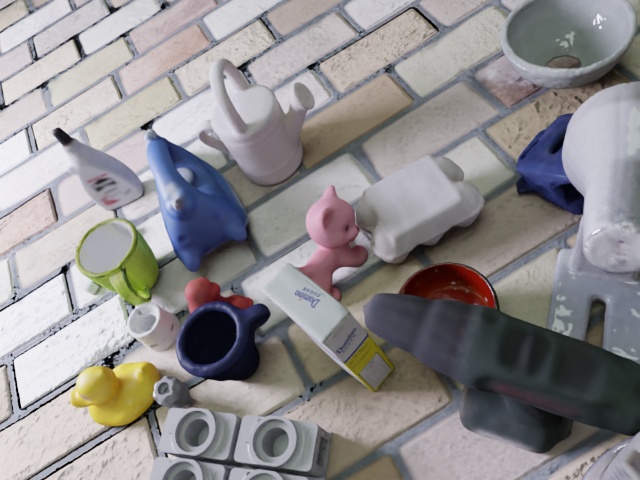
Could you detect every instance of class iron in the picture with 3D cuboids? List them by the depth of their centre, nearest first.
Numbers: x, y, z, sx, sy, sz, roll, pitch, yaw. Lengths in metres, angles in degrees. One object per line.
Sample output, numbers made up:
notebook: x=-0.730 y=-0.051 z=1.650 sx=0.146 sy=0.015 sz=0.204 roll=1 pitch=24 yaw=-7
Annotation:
iron: x=-0.206 y=-0.086 z=0.826 sx=0.118 sy=0.142 sz=0.257 roll=-33 pitch=55 yaw=-1

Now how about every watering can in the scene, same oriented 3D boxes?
watering can: x=-0.094 y=-0.175 z=0.805 sx=0.173 sy=0.194 sz=0.100 roll=-29 pitch=55 yaw=2

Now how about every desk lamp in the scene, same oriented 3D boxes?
desk lamp: x=0.287 y=-0.011 z=0.552 sx=0.117 sy=0.214 sz=0.203 roll=8 pitch=64 yaw=25

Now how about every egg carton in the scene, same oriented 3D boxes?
egg carton: x=0.122 y=-0.040 z=0.720 sx=0.150 sy=0.070 sz=0.107 roll=-30 pitch=55 yaw=1

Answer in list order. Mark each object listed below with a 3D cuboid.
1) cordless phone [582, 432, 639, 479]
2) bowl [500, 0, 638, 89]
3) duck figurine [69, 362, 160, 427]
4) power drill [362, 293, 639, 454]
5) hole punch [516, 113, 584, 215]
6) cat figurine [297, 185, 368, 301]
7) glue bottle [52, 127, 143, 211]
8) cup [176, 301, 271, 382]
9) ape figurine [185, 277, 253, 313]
cordless phone: x=0.279 y=0.217 z=0.435 sx=0.094 sy=0.185 sz=0.147 roll=-37 pitch=55 yaw=-3
bowl: x=0.330 y=-0.260 z=0.772 sx=0.167 sy=0.075 sz=0.167 roll=-9 pitch=58 yaw=15
duck figurine: x=-0.261 y=0.184 z=0.718 sx=0.104 sy=0.086 sz=0.077 roll=-29 pitch=55 yaw=2
power drill: x=0.164 y=0.125 z=0.519 sx=0.228 sy=0.209 sz=0.076 roll=11 pitch=65 yaw=26
hole punch: x=0.294 y=-0.101 z=0.679 sx=0.100 sy=0.091 sz=0.109 roll=36 pitch=77 yaw=33
cat figurine: x=0.006 y=0.003 z=0.708 sx=0.067 sy=0.118 sz=0.128 roll=23 pitch=70 yaw=30
glue bottle: x=-0.348 y=-0.112 z=0.875 sx=0.078 sy=0.173 sz=0.037 roll=-27 pitch=55 yaw=4
cup: x=-0.100 y=0.124 z=0.688 sx=0.118 sy=0.095 sz=0.091 roll=-33 pitch=55 yaw=-1
ape figurine: x=-0.138 y=0.079 z=0.731 sx=0.077 sy=0.092 sz=0.076 roll=35 pitch=77 yaw=33
